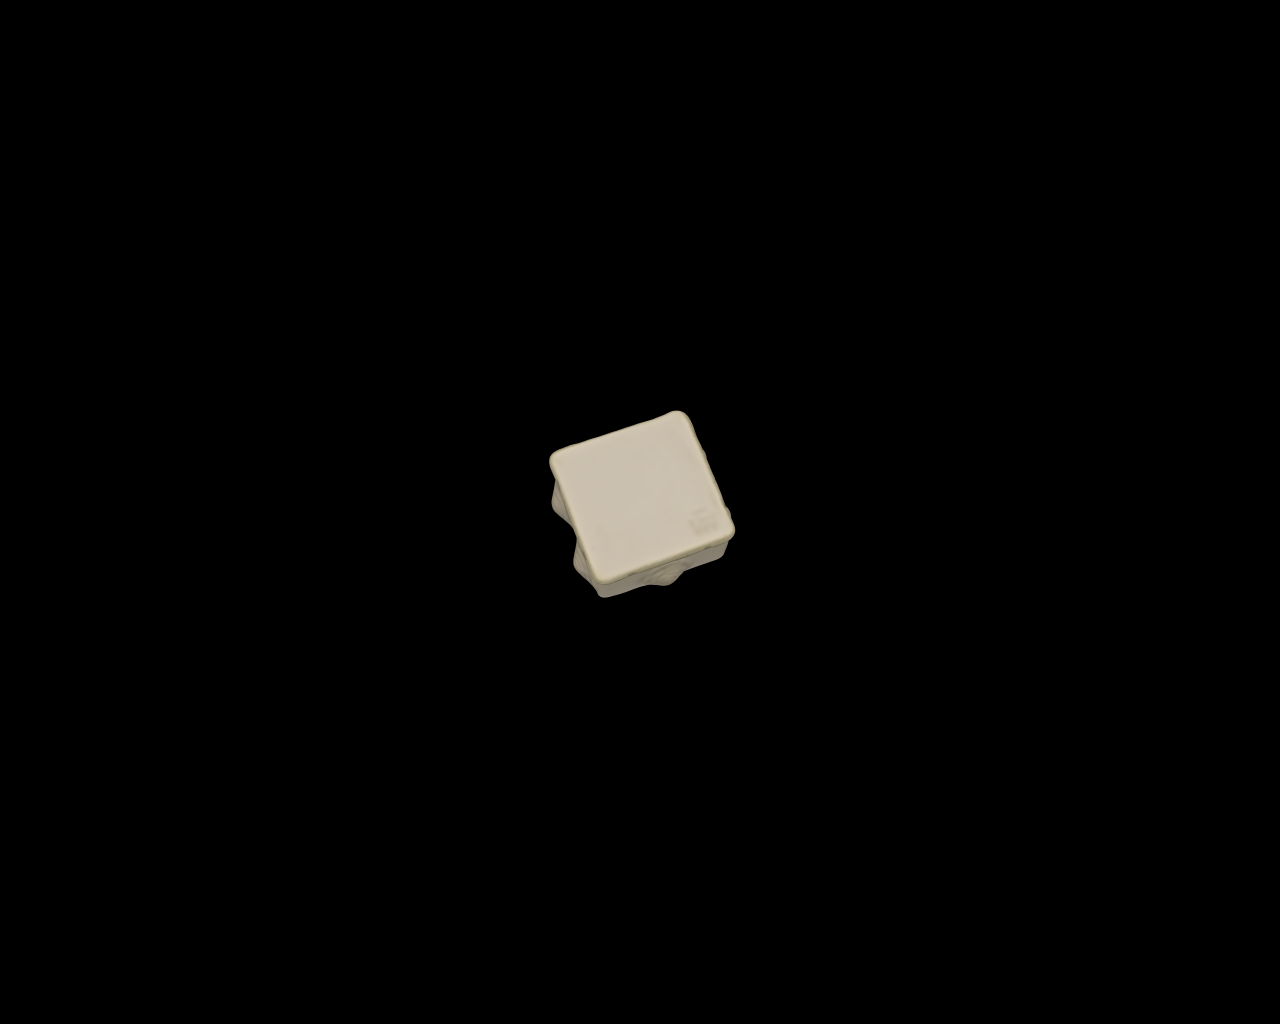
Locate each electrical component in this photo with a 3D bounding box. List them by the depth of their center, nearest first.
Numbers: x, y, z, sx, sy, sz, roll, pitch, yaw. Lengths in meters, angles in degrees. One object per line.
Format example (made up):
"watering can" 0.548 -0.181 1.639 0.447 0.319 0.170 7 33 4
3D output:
"electrical component" 0.001 -0.003 0.650 0.100 0.100 0.048 -19 -19 -7
